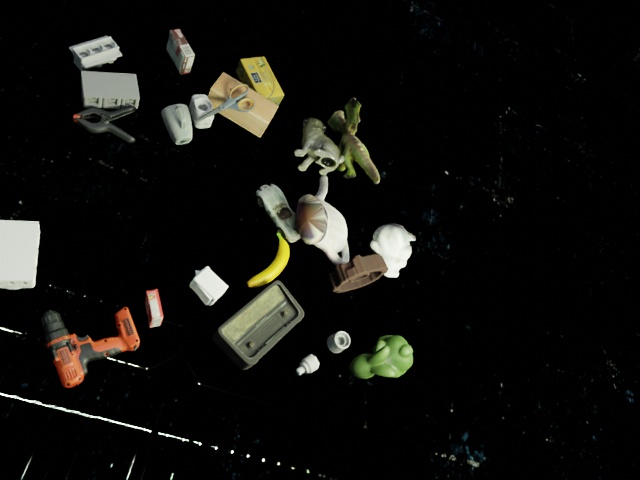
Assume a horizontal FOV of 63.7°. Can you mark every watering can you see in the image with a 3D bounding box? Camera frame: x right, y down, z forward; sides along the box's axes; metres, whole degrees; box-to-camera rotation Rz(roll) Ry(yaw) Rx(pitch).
[{"bbox_3d":[0.005,-0.079,1.575,0.222,0.103,0.354,28,41,-56],"label":"watering can"}]

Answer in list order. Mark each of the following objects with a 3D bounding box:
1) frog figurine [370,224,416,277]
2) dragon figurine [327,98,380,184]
[{"bbox_3d":[0.222,0.032,1.640,0.138,0.120,0.162,17,63,21],"label":"frog figurine"},{"bbox_3d":[0.109,-0.336,1.671,0.122,0.415,0.239,-13,111,-15],"label":"dragon figurine"}]
